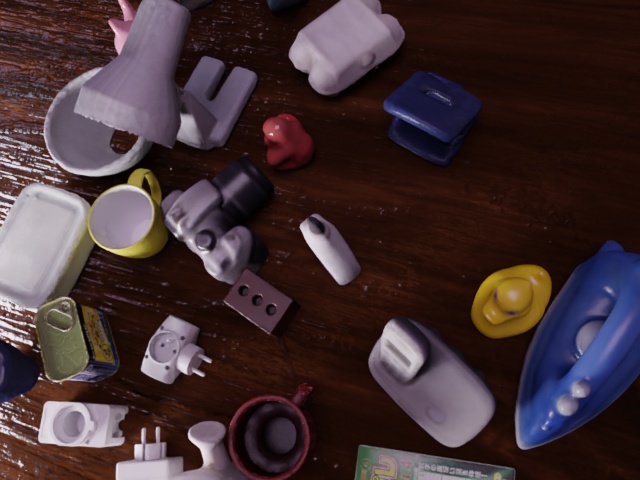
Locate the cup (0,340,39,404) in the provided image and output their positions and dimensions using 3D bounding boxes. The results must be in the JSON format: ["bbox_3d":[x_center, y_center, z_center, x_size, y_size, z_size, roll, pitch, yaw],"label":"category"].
[{"bbox_3d":[-0.424,0.168,0.741,0.117,0.095,0.092,27,80,16],"label":"cup"}]

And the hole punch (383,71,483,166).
[{"bbox_3d":[0.145,-0.169,0.741,0.108,0.091,0.101,32,82,17],"label":"hole punch"}]

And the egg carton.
[{"bbox_3d":[0.038,-0.272,0.801,0.150,0.069,0.107,-38,71,-2],"label":"egg carton"}]

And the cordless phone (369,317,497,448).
[{"bbox_3d":[0.117,0.146,0.604,0.147,0.185,0.094,40,84,18],"label":"cordless phone"}]

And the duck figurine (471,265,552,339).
[{"bbox_3d":[0.224,0.065,0.661,0.104,0.086,0.077,-39,71,-3],"label":"duck figurine"}]

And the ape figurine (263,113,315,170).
[{"bbox_3d":[-0.049,-0.136,0.765,0.076,0.092,0.078,29,81,17],"label":"ape figurine"}]

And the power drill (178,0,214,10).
[{"bbox_3d":[-0.215,-0.438,0.821,0.075,0.209,0.229,-25,71,2],"label":"power drill"}]

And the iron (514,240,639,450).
[{"bbox_3d":[0.293,0.116,0.605,0.118,0.141,0.258,34,82,17],"label":"iron"}]

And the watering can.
[{"bbox_3d":[-0.129,0.285,0.602,0.101,0.194,0.173,-17,72,5],"label":"watering can"}]

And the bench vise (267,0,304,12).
[{"bbox_3d":[-0.074,-0.448,0.793,0.121,0.220,0.207,-38,71,-2],"label":"bench vise"}]

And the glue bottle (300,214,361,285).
[{"bbox_3d":[0.006,0.002,0.672,0.037,0.173,0.078,-40,71,-3],"label":"glue bottle"}]

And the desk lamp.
[{"bbox_3d":[-0.195,-0.198,0.745,0.117,0.214,0.203,22,79,16],"label":"desk lamp"}]

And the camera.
[{"bbox_3d":[-0.120,-0.036,0.744,0.137,0.101,0.143,-43,71,-4],"label":"camera"}]

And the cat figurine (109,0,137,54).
[{"bbox_3d":[-0.268,-0.298,0.837,0.067,0.118,0.127,-20,71,4],"label":"cat figurine"}]

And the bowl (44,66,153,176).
[{"bbox_3d":[-0.301,-0.159,0.825,0.167,0.075,0.167,-3,73,9],"label":"bowl"}]
